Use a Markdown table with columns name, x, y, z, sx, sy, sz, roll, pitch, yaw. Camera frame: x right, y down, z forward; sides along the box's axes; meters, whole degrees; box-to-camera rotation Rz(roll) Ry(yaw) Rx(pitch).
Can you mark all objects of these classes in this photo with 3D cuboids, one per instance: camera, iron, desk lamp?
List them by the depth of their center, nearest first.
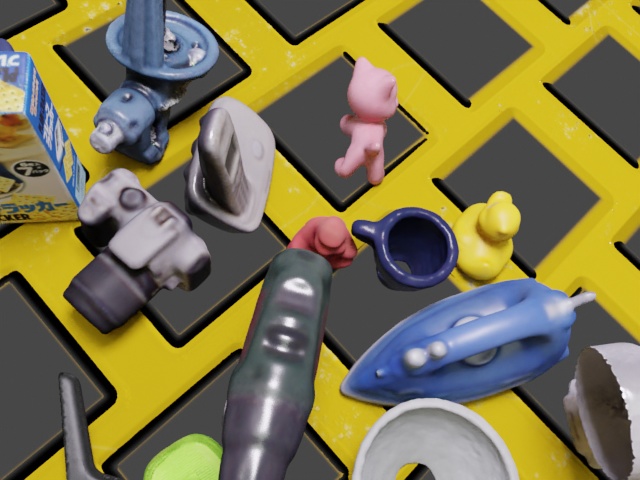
| name | x | y | z | sx | sy | sz | roll | pitch | yaw |
| --- | --- | --- | --- | --- | --- | --- | --- | --- | --- |
| desk lamp | 0.328 | 0.165 | 0.560 | 0.203 | 0.213 | 0.118 | -2 | 69 | -11 |
| camera | -0.203 | 0.015 | 0.587 | 0.143 | 0.100 | 0.137 | 40 | 68 | 7 |
| iron | 0.152 | 0.107 | 0.591 | 0.259 | 0.141 | 0.118 | -16 | 72 | -16 |

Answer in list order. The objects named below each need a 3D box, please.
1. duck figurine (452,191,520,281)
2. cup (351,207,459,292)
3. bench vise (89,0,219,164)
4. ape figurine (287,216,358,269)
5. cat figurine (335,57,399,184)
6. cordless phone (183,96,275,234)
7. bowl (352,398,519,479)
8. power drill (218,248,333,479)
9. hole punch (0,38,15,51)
| name | x | y | z | sx | sy | sz | roll | pitch | yaw |
| --- | --- | --- | --- | --- | --- | --- | --- | --- | --- |
| duck figurine | 0.203 | -0.009 | 0.677 | 0.077 | 0.086 | 0.104 | 17 | 67 | -3 |
| cup | 0.084 | 0.017 | 0.640 | 0.118 | 0.095 | 0.092 | 19 | 67 | -2 |
| bench vise | -0.173 | -0.191 | 0.609 | 0.121 | 0.219 | 0.207 | 6 | 68 | -7 |
| ape figurine | 0.006 | 0.002 | 0.634 | 0.078 | 0.092 | 0.076 | 16 | 67 | -3 |
| cat figurine | 0.062 | -0.149 | 0.690 | 0.067 | 0.117 | 0.128 | 6 | 68 | -7 |
| cordless phone | -0.093 | -0.101 | 0.606 | 0.094 | 0.185 | 0.147 | 9 | 67 | -6 |
| bowl | 0.105 | 0.246 | 0.564 | 0.167 | 0.074 | 0.167 | 4 | 68 | -9 |
| power drill | -0.044 | 0.132 | 0.510 | 0.075 | 0.208 | 0.230 | 14 | 67 | -4 |
| hole punch | -0.359 | -0.148 | 0.629 | 0.101 | 0.091 | 0.108 | -27 | 75 | -19 |
